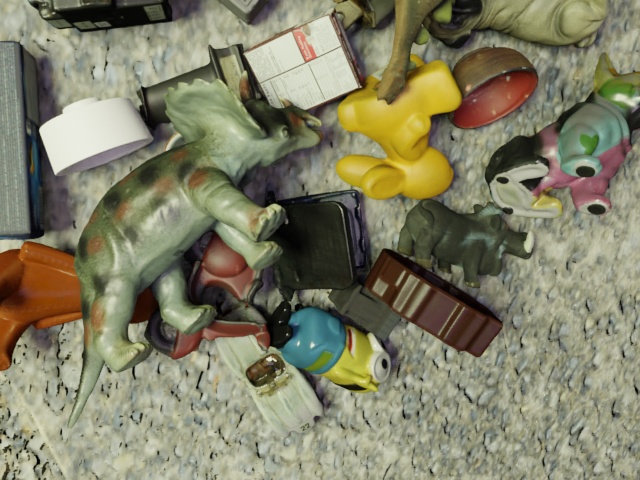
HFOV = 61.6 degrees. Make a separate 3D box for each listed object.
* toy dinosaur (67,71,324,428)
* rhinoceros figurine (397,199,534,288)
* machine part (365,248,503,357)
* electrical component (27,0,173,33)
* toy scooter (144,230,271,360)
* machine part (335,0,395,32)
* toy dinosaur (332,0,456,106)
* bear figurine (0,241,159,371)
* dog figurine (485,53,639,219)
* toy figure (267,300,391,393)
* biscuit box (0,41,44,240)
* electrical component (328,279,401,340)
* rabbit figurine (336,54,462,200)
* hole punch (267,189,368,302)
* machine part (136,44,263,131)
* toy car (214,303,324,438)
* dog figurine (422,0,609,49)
[{"bbox_3d":[-0.161,-0.009,0.540,0.405,0.131,0.192,-41,73,1],"label":"toy dinosaur"},{"bbox_3d":[0.193,-0.001,0.705,0.190,0.073,0.112,14,98,-22],"label":"rhinoceros figurine"},{"bbox_3d":[0.135,0.075,0.659,0.179,0.179,0.056,30,96,-16],"label":"machine part"},{"bbox_3d":[-0.224,-0.254,0.548,0.134,0.115,0.058,-11,101,-11],"label":"electrical component"},{"bbox_3d":[-0.108,0.061,0.627,0.135,0.075,0.184,21,68,-4],"label":"toy scooter"},{"bbox_3d":[0.097,-0.329,0.619,0.243,0.079,0.079,-45,106,0],"label":"machine part"},{"bbox_3d":[0.117,-0.367,0.512,0.198,0.105,0.470,-2,108,-34],"label":"toy dinosaur"},{"bbox_3d":[-0.271,0.072,0.602,0.196,0.132,0.120,9,123,-9],"label":"bear figurine"},{"bbox_3d":[0.331,-0.138,0.696,0.108,0.192,0.219,49,58,-34],"label":"dog figurine"},{"bbox_3d":[0.011,0.136,0.682,0.180,0.089,0.082,26,67,-28],"label":"toy figure"},{"bbox_3d":[-0.334,-0.100,0.567,0.063,0.059,0.202,-3,91,-12],"label":"biscuit box"},{"bbox_3d":[0.075,0.094,0.703,0.119,0.075,0.047,33,93,-19],"label":"electrical component"},{"bbox_3d":[0.104,-0.112,0.648,0.162,0.122,0.173,-39,125,-8],"label":"rabbit figurine"},{"bbox_3d":[-0.001,-0.002,0.669,0.116,0.092,0.142,-2,107,24],"label":"hole punch"},{"bbox_3d":[-0.143,-0.173,0.622,0.139,0.039,0.084,-24,114,-8],"label":"machine part"},{"bbox_3d":[-0.066,0.172,0.697,0.073,0.056,0.201,-32,105,-4],"label":"toy car"},{"bbox_3d":[0.233,-0.271,0.659,0.190,0.121,0.172,-32,103,11],"label":"dog figurine"}]
